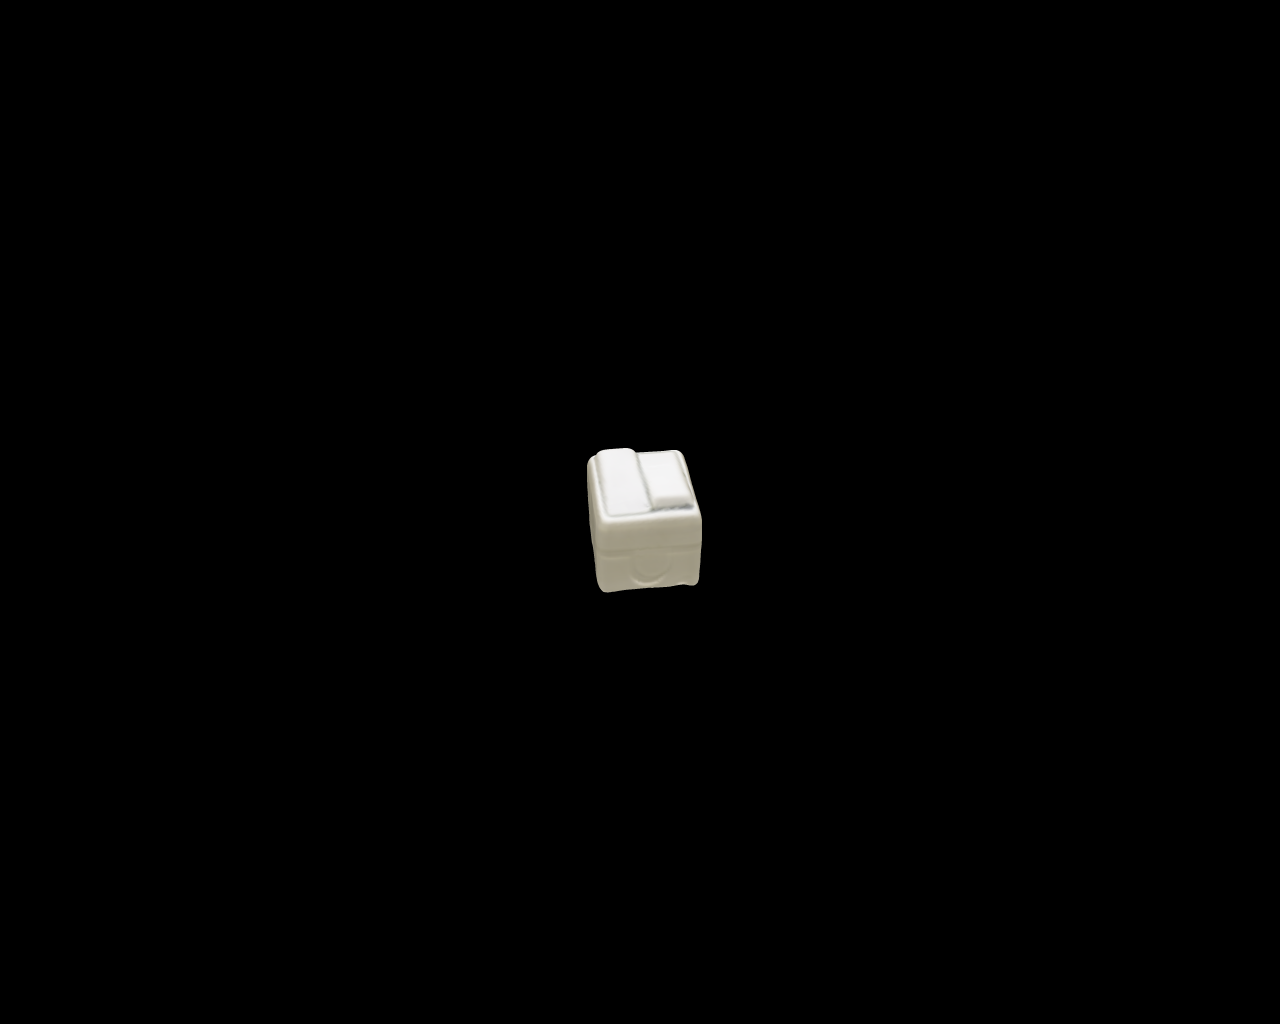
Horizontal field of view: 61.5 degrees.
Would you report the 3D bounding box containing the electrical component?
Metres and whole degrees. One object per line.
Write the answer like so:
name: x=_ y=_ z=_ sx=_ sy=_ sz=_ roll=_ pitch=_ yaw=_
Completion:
electrical component: x=0.001 y=-0.003 z=0.650 sx=0.062 sy=0.061 sz=0.096 roll=-3 pitch=34 yaw=-5
